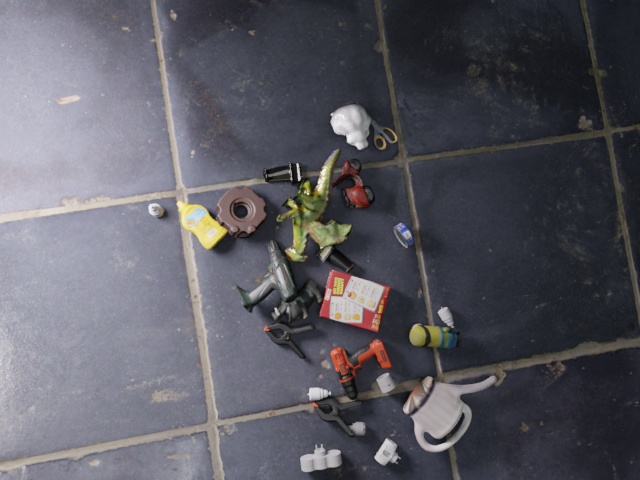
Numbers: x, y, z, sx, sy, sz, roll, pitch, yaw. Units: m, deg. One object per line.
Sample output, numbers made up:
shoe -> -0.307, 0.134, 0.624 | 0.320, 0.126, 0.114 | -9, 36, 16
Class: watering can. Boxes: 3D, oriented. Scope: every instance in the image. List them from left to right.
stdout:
watering can -> 0.436, 0.556, 1.776 | 0.224, 0.349, 0.103 | 39, -6, -1

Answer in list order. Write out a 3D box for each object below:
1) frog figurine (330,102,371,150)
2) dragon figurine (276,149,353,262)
frog figurine -> 0.115, -0.395, 1.807 | 0.138, 0.161, 0.121 | -14, -12, -20
dragon figurine -> 0.005, -0.089, 1.774 | 0.241, 0.409, 0.123 | 43, 4, -10
